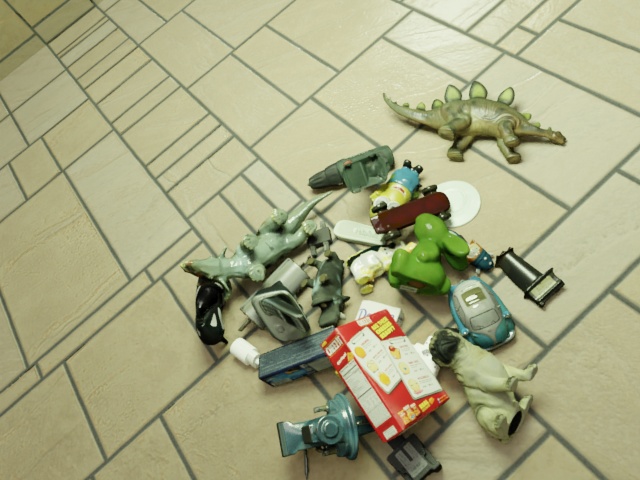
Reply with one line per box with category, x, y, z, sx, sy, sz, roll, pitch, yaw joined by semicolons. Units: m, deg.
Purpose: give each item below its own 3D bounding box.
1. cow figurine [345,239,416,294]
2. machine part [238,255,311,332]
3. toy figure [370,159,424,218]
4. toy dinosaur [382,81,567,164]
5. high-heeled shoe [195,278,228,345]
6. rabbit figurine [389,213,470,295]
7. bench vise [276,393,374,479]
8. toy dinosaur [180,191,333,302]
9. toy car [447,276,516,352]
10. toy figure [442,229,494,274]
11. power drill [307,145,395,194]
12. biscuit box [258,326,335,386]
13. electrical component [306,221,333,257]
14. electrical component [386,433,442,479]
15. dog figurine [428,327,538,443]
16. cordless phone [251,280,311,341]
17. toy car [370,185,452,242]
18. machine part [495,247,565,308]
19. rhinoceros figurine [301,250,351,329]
cow figurine;0.144;0.042;1.235;0.167;0.068;0.098;-29;47;2
machine part;-0.106;0.127;1.276;0.243;0.079;0.079;-47;55;-10
toy figure;0.187;-0.107;1.299;0.082;0.089;0.180;18;60;29
toy dinosaur;0.363;-0.298;1.334;0.472;0.105;0.198;13;58;19
high-heeled shoe;-0.280;0.151;1.290;0.086;0.145;0.249;-31;56;1
rabbit figurine;0.232;0.021;1.125;0.159;0.121;0.170;11;68;17
bench vise;0.046;0.363;1.034;0.241;0.223;0.129;-6;58;-17
toy dinosaur;-0.136;0.016;1.319;0.405;0.192;0.131;-33;94;-31
toy car;0.320;0.136;1.082;0.109;0.102;0.162;-23;56;6
toy figure;0.310;0.021;1.185;0.155;0.057;0.064;28;100;31
power drill;0.083;-0.165;1.329;0.232;0.207;0.086;-21;97;0
biscuit box;-0.039;0.253;1.153;0.203;0.059;0.063;-24;46;23
electrical component;-0.003;-0.004;1.347;0.063;0.021;0.094;-17;56;13
electrical component;0.166;0.403;1.016;0.075;0.047;0.119;-38;55;-4
dog figurine;0.288;0.270;1.012;0.191;0.121;0.172;19;100;44
cordless phone;-0.058;0.175;1.163;0.089;0.146;0.184;-38;29;-19
toy car;0.205;-0.060;1.221;0.202;0.053;0.089;-21;81;-17
machine part;0.430;0.072;1.117;0.084;0.039;0.139;-47;56;0
rhinoceros figurine;0.017;0.113;1.221;0.073;0.112;0.190;-24;40;28
